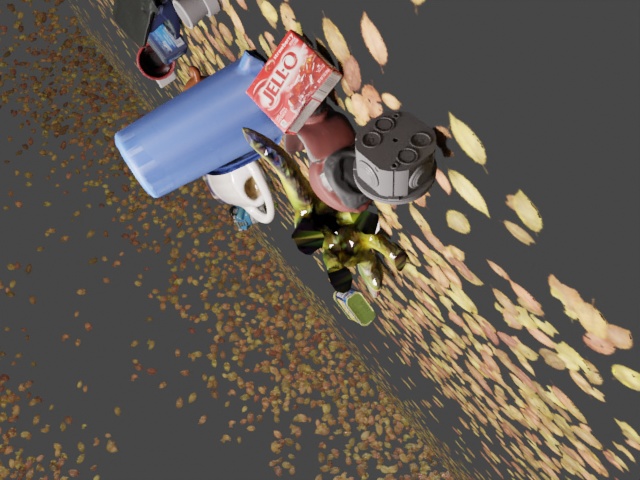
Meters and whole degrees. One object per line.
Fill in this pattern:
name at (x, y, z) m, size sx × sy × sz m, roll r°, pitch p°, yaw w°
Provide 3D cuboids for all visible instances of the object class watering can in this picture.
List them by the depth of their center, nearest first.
watering can at (-0.224, -0.193, 1.315) m, size 0.105 × 0.342 × 0.224 m, roll -39°, pitch 26°, yaw -30°

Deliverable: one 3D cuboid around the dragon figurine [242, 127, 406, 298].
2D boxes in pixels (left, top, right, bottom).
dragon figurine at (0.003, -0.043, 0.852) m, size 0.122 × 0.405 × 0.246 m, roll -39°, pitch 21°, yaw 0°
